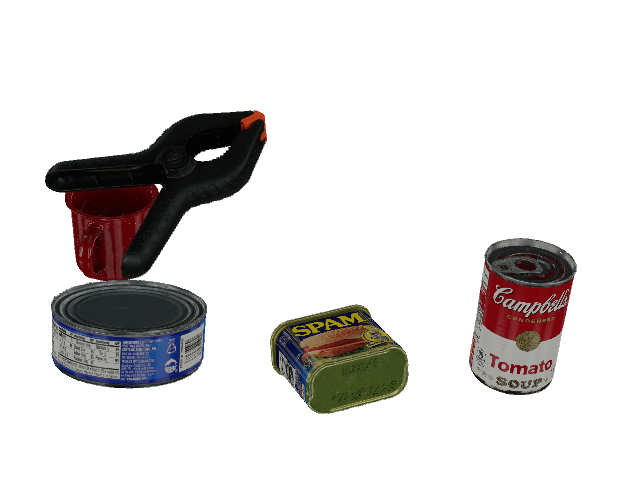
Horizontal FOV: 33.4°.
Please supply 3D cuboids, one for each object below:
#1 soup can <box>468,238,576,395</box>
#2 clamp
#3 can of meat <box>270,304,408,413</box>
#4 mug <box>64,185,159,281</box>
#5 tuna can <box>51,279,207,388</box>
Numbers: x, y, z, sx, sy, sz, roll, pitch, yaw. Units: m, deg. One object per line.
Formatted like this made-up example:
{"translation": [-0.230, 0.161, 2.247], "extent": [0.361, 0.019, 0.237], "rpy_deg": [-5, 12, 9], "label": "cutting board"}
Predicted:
{"translation": [0.153, 0.058, 0.819], "extent": [0.068, 0.102, 0.068], "rpy_deg": [3, 29, -2], "label": "soup can"}
{"translation": [-0.120, -0.054, 0.811], "extent": [0.171, 0.120, 0.039], "rpy_deg": [-40, -22, -28], "label": "clamp"}
{"translation": [0.017, 0.106, 0.954], "extent": [0.102, 0.057, 0.084], "rpy_deg": [-12, 26, -20], "label": "can of meat"}
{"translation": [-0.212, -0.006, 1.076], "extent": [0.093, 0.081, 0.117], "rpy_deg": [9, 33, 8], "label": "mug"}
{"translation": [-0.107, 0.051, 0.597], "extent": [0.086, 0.034, 0.086], "rpy_deg": [4, 16, -1], "label": "tuna can"}
